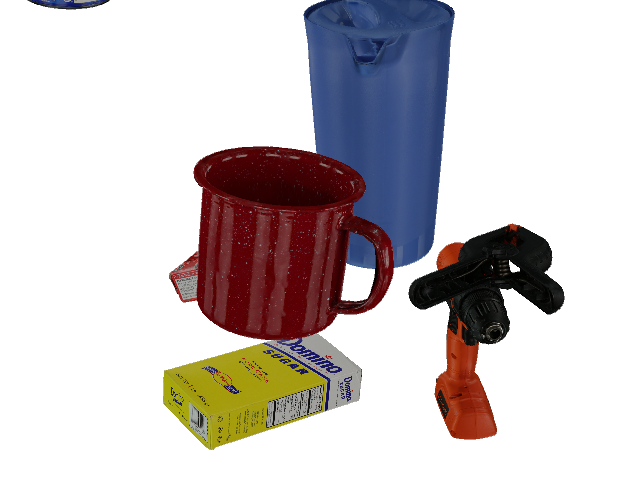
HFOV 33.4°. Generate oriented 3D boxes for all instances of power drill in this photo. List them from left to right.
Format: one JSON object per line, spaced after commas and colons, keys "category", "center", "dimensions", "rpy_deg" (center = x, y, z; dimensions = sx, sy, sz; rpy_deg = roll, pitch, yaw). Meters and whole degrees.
{"category": "power drill", "center": [0.162, 0.116, 1.144], "dimensions": [0.057, 0.188, 0.184], "rpy_deg": [-1, 24, -3]}

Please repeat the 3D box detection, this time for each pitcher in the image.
{"category": "pitcher", "center": [0.057, -0.106, 1.004], "dimensions": [0.149, 0.243, 0.145], "rpy_deg": [-19, 32, -30]}

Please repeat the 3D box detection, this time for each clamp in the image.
{"category": "clamp", "center": [0.158, 0.024, 0.886], "dimensions": [0.120, 0.039, 0.171], "rpy_deg": [10, 24, 26]}

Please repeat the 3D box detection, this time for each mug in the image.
{"category": "mug", "center": [-0.015, 0.005, 0.583], "dimensions": [0.117, 0.081, 0.093], "rpy_deg": [16, 25, 20]}

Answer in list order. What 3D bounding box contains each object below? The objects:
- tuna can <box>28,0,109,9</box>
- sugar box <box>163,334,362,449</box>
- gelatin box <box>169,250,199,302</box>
{"category": "tuna can", "center": [-0.217, -0.229, 0.913], "dimensions": [0.086, 0.034, 0.086], "rpy_deg": [5, 34, -4]}
{"category": "sugar box", "center": [-0.056, 0.142, 1.051], "dimensions": [0.175, 0.048, 0.093], "rpy_deg": [-16, 32, -32]}
{"category": "gelatin box", "center": [-0.065, 0.016, 0.853], "dimensions": [0.089, 0.030, 0.073], "rpy_deg": [-11, 18, 30]}
